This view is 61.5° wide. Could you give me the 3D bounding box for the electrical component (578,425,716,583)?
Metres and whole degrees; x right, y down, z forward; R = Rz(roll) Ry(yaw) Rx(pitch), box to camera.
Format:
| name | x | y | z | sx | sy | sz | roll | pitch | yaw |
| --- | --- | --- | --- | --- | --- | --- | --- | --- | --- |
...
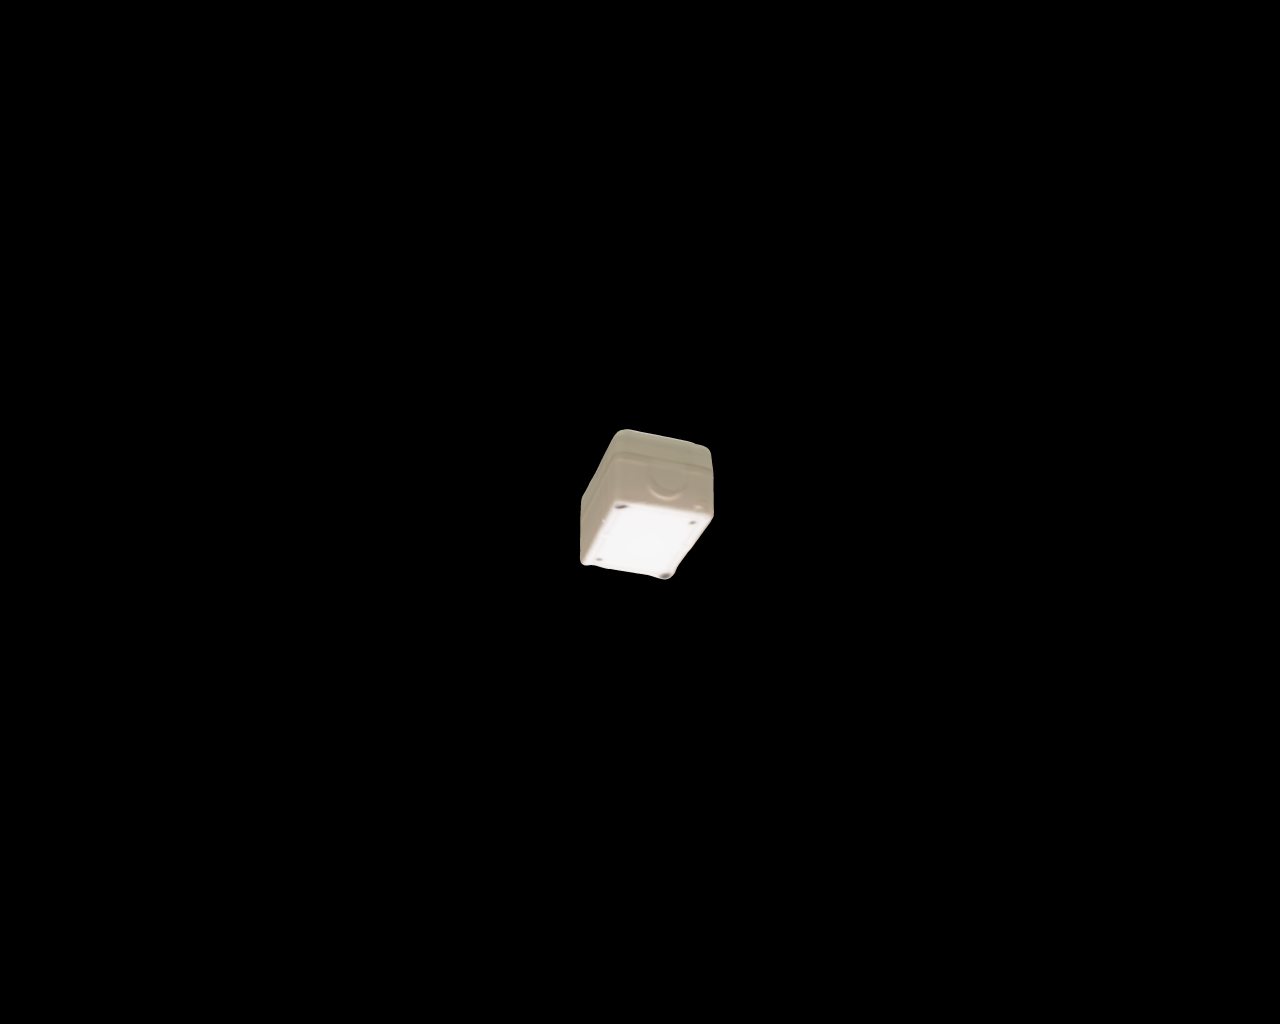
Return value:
| name | x | y | z | sx | sy | sz | roll | pitch | yaw |
| --- | --- | --- | --- | --- | --- | --- | --- | --- | --- |
| electrical component | 0.001 | -0.003 | 0.650 | 0.062 | 0.061 | 0.096 | 10 | -34 | -15 |
